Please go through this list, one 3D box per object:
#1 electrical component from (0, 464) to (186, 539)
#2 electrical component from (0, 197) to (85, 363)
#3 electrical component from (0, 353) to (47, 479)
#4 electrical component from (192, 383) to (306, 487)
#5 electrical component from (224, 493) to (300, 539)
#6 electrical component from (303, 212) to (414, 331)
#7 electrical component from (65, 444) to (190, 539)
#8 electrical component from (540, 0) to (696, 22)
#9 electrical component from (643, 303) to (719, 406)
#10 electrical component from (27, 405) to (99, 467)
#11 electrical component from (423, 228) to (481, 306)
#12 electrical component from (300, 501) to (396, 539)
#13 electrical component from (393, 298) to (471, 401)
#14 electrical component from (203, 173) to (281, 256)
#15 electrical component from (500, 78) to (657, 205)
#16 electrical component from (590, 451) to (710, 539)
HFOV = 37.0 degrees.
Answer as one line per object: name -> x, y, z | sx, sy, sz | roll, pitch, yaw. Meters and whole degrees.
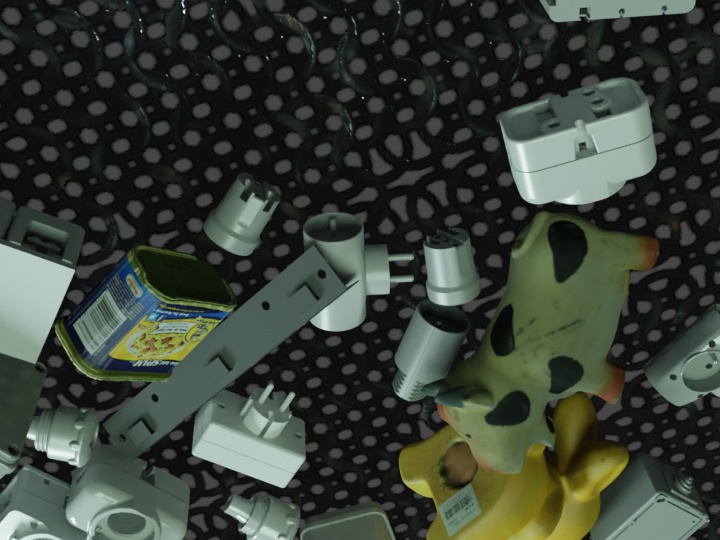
electrical component -> -0.237, 0.259, 0.926 | 0.186, 0.060, 0.105 | 33, 115, -23
electrical component -> -0.279, -0.009, 0.746 | 0.150, 0.061, 0.089 | 21, 119, -17
electrical component -> -0.296, 0.092, 0.784 | 0.056, 0.108, 0.109 | -39, 118, 23
electrical component -> -0.079, 0.120, 0.855 | 0.083, 0.047, 0.075 | 24, 118, -19
electrical component -> -0.085, 0.211, 0.918 | 0.062, 0.048, 0.048 | 30, 116, -14
electrical component -> 0.000, 0.000, 0.784 | 0.079, 0.044, 0.077 | -3, 123, -2
electrical component -> -0.191, 0.196, 0.889 | 0.095, 0.059, 0.053 | 33, 115, -23
electrical component -> 0.156, -0.189, 0.665 | 0.089, 0.055, 0.050 | -4, 123, -2
electrical component -> 0.281, 0.076, 0.856 | 0.079, 0.044, 0.077 | 32, 115, -23
electrical component -> -0.240, 0.128, 0.850 | 0.062, 0.048, 0.048 | 11, 122, -4
electrical component -> 0.067, -0.003, 0.791 | 0.040, 0.040, 0.046 | -10, 118, 2
electrical component -> -0.001, 0.267, 0.952 | 0.078, 0.057, 0.113 | -15, 123, 6
electrical component -> 0.050, 0.067, 0.833 | 0.043, 0.043, 0.081 | 14, 121, -13
electrical component -> -0.082, -0.040, 0.756 | 0.040, 0.040, 0.046 | 27, 111, -20
electrical component -> 0.150, -0.085, 0.735 | 0.095, 0.053, 0.059 | -16, 123, 6
electrical component -> 0.248, 0.202, 0.926 | 0.062, 0.061, 0.096 | 29, 116, -22
